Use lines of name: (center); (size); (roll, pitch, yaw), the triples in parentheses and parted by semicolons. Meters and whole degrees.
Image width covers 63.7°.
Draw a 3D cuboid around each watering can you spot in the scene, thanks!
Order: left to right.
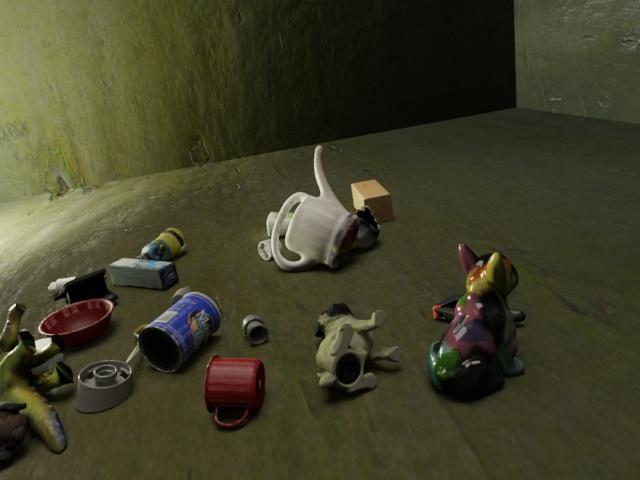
watering can: (0.004, -0.069, 1.372); (0.225, 0.349, 0.103); (23, -4, 17)

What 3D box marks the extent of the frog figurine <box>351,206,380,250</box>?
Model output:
frog figurine: (0.086, -0.016, 1.470); (0.157, 0.122, 0.140); (-40, 15, 26)

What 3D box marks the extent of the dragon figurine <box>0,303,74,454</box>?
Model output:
dragon figurine: (-0.600, 0.275, 0.941); (0.244, 0.119, 0.417); (-35, 45, -7)
